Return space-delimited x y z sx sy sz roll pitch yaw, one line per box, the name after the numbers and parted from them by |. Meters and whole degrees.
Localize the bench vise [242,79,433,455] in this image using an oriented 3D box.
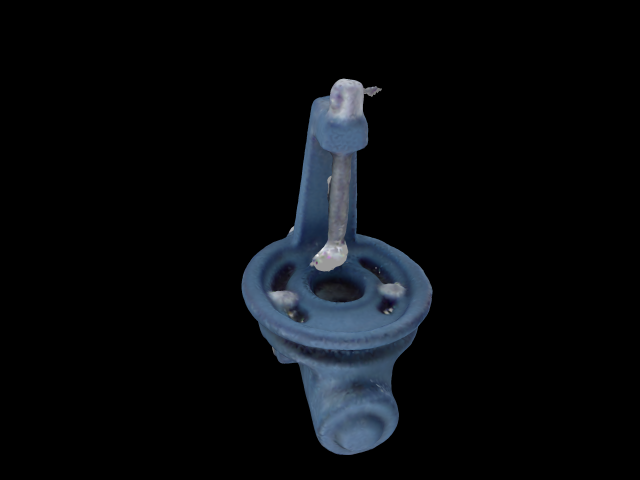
-0.007 0.003 0.394 0.122 0.220 0.206 -9 18 -28 | bench vise
